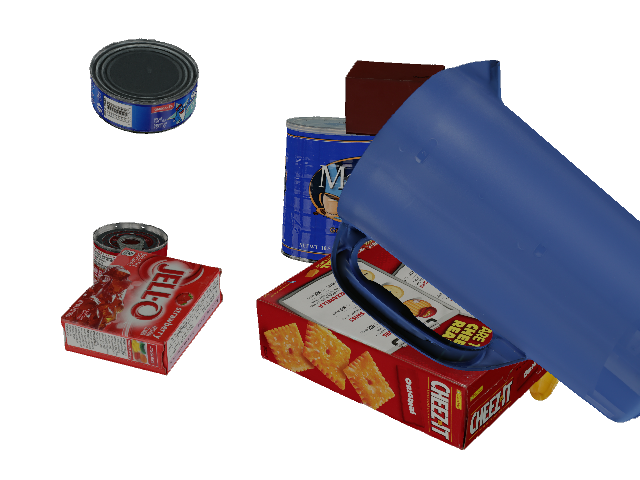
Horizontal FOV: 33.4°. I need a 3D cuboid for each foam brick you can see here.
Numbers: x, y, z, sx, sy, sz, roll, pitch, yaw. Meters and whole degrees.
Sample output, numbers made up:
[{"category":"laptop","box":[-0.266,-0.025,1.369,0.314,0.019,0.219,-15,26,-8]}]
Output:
[{"category":"foam brick","box":[0.063,-0.118,0.898,0.078,0.051,0.053,6,26,14]}]

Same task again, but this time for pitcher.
[{"category":"pitcher","box":[0.132,0.013,0.711,0.144,0.243,0.149,-41,-15,-34]}]

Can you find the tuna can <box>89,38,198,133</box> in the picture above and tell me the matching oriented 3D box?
[{"category":"tuna can","box":[-0.141,-0.124,0.856,0.086,0.034,0.086,5,44,-5]}]

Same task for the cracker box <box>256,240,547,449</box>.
[{"category":"cracker box","box":[0.078,0.075,0.909,0.214,0.072,0.163,20,37,36]}]

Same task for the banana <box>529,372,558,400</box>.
[{"category":"banana","box":[0.218,0.095,1.135,0.069,0.037,0.198,-28,36,0]}]

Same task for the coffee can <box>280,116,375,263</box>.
[{"category":"coffee can","box":[0.012,-0.054,1.117,0.103,0.140,0.103,3,13,-1]}]

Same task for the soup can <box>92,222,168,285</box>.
[{"category":"soup can","box":[-0.177,0.043,0.986,0.068,0.102,0.068,5,21,-2]}]

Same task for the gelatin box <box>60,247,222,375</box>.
[{"category":"gelatin box","box":[-0.114,0.043,0.694,0.073,0.030,0.089,12,35,16]}]
